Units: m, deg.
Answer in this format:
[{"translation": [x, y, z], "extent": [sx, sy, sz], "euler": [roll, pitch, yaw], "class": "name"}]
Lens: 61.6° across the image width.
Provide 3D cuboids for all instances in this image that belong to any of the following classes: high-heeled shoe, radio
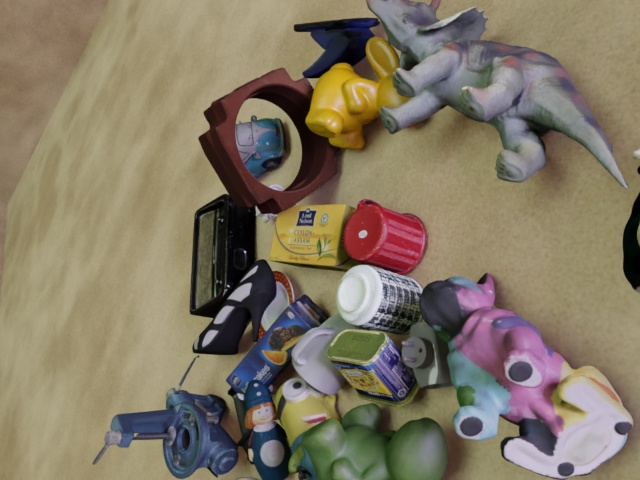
[{"translation": [-0.165, 0.128, 0.974], "extent": [0.249, 0.086, 0.145], "euler": [-22, 61, 44], "class": "high-heeled shoe"}, {"translation": [-0.193, 0.032, 1.069], "extent": [0.131, 0.073, 0.229], "euler": [-25, 59, 42], "class": "radio"}]

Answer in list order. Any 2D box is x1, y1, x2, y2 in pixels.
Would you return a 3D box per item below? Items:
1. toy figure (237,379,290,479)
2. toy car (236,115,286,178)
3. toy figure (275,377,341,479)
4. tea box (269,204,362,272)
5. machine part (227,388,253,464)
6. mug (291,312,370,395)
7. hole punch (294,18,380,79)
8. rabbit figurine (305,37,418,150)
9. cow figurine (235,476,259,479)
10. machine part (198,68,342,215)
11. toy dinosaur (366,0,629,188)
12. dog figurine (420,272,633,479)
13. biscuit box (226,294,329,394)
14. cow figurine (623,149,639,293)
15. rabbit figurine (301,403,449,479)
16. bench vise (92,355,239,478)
[{"translation": [-0.083, 0.294, 0.835], "extent": [0.058, 0.064, 0.154], "euler": [-11, 93, 45], "class": "toy figure"}, {"translation": [-0.147, -0.183, 1.068], "extent": [0.162, 0.103, 0.109], "euler": [-29, 56, 38], "class": "toy car"}, {"translation": [-0.013, 0.280, 0.772], "extent": [0.089, 0.082, 0.180], "euler": [-47, 49, 26], "class": "toy figure"}, {"translation": [-0.002, -0.003, 0.864], "extent": [0.170, 0.068, 0.098], "euler": [-1, 78, 50], "class": "tea box"}, {"translation": [-0.121, 0.304, 0.921], "extent": [0.084, 0.039, 0.139], "euler": [-54, 46, 30], "class": "machine part"}, {"translation": [0.014, 0.151, 0.771], "extent": [0.107, 0.109, 0.081], "euler": [-52, 38, 5], "class": "mug"}, {"translation": [0.031, -0.321, 0.895], "extent": [0.116, 0.142, 0.092], "euler": [4, 108, 33], "class": "hole punch"}, {"translation": [0.086, -0.216, 0.825], "extent": [0.173, 0.121, 0.162], "euler": [11, 76, 36], "class": "rabbit figurine"}, {"translation": [-0.156, 0.443, 0.879], "extent": [0.195, 0.085, 0.127], "euler": [-44, 54, 34], "class": "cow figurine"}, {"translation": [-0.079, -0.158, 0.879], "extent": [0.201, 0.201, 0.087], "euler": [-39, 17, -30], "class": "machine part"}, {"translation": [0.208, -0.186, 0.641], "extent": [0.192, 0.131, 0.405], "euler": [-41, 56, -17], "class": "toy dinosaur"}, {"translation": [0.198, 0.121, 0.573], "extent": [0.108, 0.191, 0.219], "euler": [-60, 7, 20], "class": "dog figurine"}, {"translation": [-0.071, 0.179, 0.872], "extent": [0.063, 0.059, 0.202], "euler": [44, 117, 9], "class": "biscuit box"}, {"translation": [0.315, -0.032, 0.485], "extent": [0.068, 0.098, 0.167], "euler": [-3, 76, 55], "class": "cow figurine"}, {"translation": [0.078, 0.271, 0.637], "extent": [0.170, 0.121, 0.159], "euler": [-31, 62, 41], "class": "rabbit figurine"}, {"translation": [-0.255, 0.314, 0.916], "extent": [0.224, 0.240, 0.128], "euler": [44, 110, 42], "class": "bench vise"}]
